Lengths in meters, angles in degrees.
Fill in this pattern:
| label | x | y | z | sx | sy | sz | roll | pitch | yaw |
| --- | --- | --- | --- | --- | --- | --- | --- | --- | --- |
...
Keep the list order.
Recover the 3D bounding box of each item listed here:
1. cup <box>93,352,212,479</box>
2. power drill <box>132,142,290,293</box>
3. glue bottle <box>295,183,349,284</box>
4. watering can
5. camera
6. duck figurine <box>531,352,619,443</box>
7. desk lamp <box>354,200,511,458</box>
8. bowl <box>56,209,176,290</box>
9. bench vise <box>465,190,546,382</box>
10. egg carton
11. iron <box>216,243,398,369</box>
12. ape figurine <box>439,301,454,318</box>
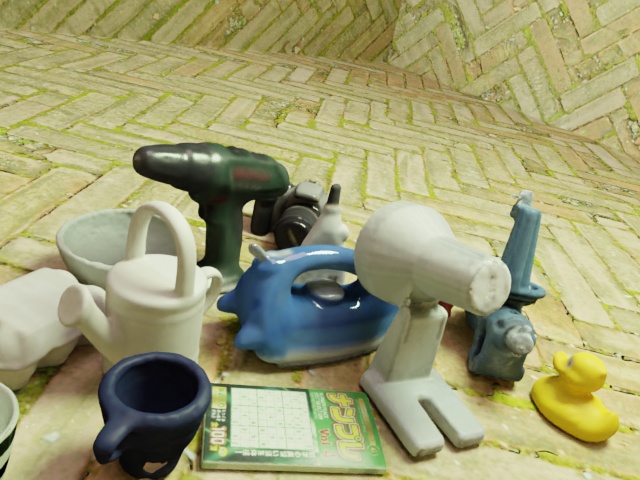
| label | x | y | z | sx | sy | sz | roll | pitch | yaw |
| --- | --- | --- | --- | --- | --- | --- | --- | --- | --- |
| cup | -0.148 | 0.164 | 0.484 | 0.091 | 0.095 | 0.118 | 18 | 26 | 12 |
| power drill | -0.143 | -0.030 | 0.751 | 0.075 | 0.208 | 0.230 | 31 | 31 | 34 |
| glue bottle | 0.007 | 0.003 | 0.793 | 0.078 | 0.173 | 0.037 | 8 | 26 | -10 |
| watering can | -0.170 | 0.056 | 0.579 | 0.100 | 0.194 | 0.173 | 19 | 26 | 13 |
| camera | -0.046 | -0.041 | 0.941 | 0.143 | 0.101 | 0.137 | 14 | 26 | 3 |
| duck figurine | 0.310 | 0.177 | 0.678 | 0.078 | 0.086 | 0.104 | -6 | 31 | -33 |
| desk lamp | 0.119 | 0.084 | 0.633 | 0.118 | 0.213 | 0.202 | -2 | 29 | -28 |
| bowl | -0.251 | 0.026 | 0.741 | 0.167 | 0.075 | 0.167 | 10 | 26 | -5 |
| bench vise | 0.256 | 0.059 | 0.739 | 0.122 | 0.220 | 0.207 | 4 | 27 | -17 |
| egg carton | -0.298 | 0.087 | 0.601 | 0.107 | 0.069 | 0.151 | 22 | 27 | 18 |
| iron | 0.012 | 0.063 | 0.709 | 0.259 | 0.141 | 0.118 | -2 | 29 | -27 |
| ape figurine | 0.154 | 0.075 | 0.808 | 0.077 | 0.092 | 0.076 | 14 | 26 | 3 |
